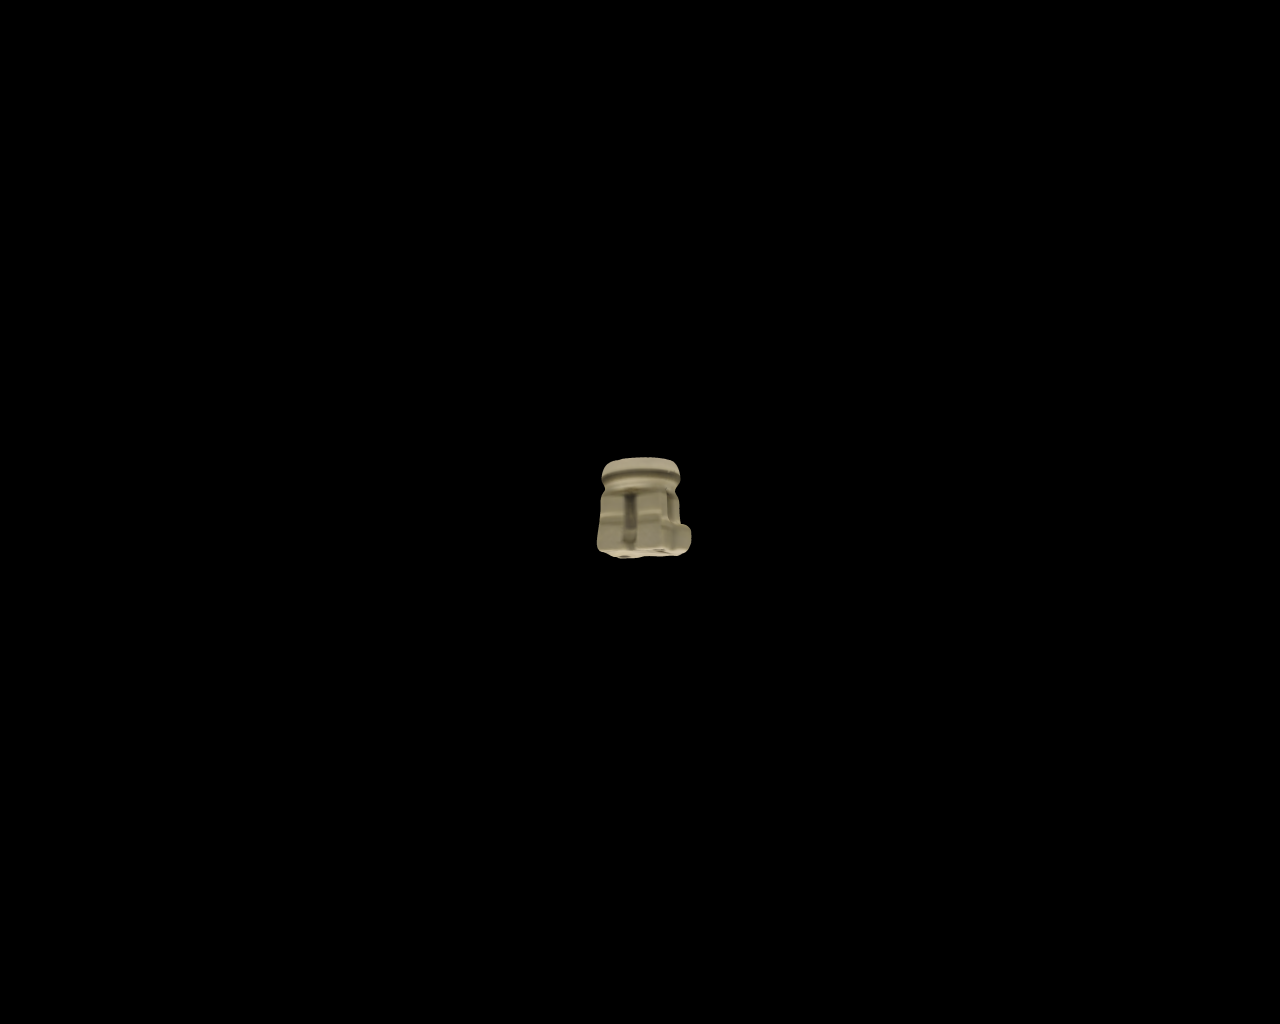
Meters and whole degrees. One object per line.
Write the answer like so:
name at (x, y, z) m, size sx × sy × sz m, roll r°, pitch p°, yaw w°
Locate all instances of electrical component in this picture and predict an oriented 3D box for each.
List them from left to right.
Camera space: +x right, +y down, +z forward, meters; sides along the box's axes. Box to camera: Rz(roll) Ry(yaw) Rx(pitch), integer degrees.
electrical component at (0.001, -0.003, 0.650) m, size 0.066 × 0.055 × 0.048 m, roll -4°, pitch -11°, yaw 20°
